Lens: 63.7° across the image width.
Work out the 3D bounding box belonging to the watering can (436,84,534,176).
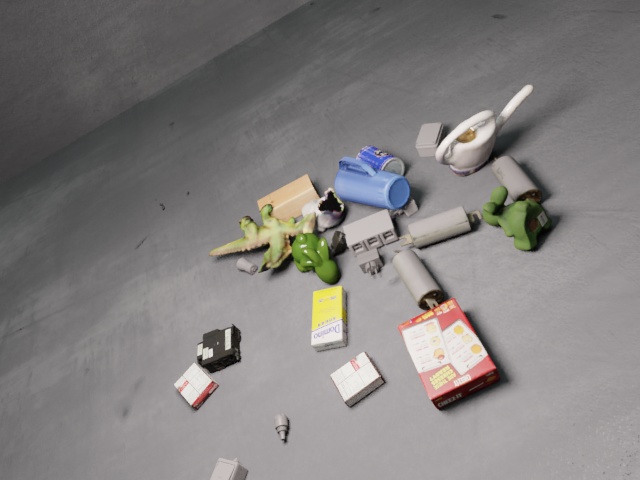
[{"bbox_3d":[0.500,-0.322,1.573,0.348,0.220,0.106,-32,63,-5],"label":"watering can"}]

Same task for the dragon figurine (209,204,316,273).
[{"bbox_3d":[-0.186,0.013,1.701,0.409,0.120,0.248,-32,34,6],"label":"dragon figurine"}]

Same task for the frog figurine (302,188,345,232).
[{"bbox_3d":[0.005,-0.088,1.741,0.157,0.122,0.140,-41,35,51],"label":"frog figurine"}]
